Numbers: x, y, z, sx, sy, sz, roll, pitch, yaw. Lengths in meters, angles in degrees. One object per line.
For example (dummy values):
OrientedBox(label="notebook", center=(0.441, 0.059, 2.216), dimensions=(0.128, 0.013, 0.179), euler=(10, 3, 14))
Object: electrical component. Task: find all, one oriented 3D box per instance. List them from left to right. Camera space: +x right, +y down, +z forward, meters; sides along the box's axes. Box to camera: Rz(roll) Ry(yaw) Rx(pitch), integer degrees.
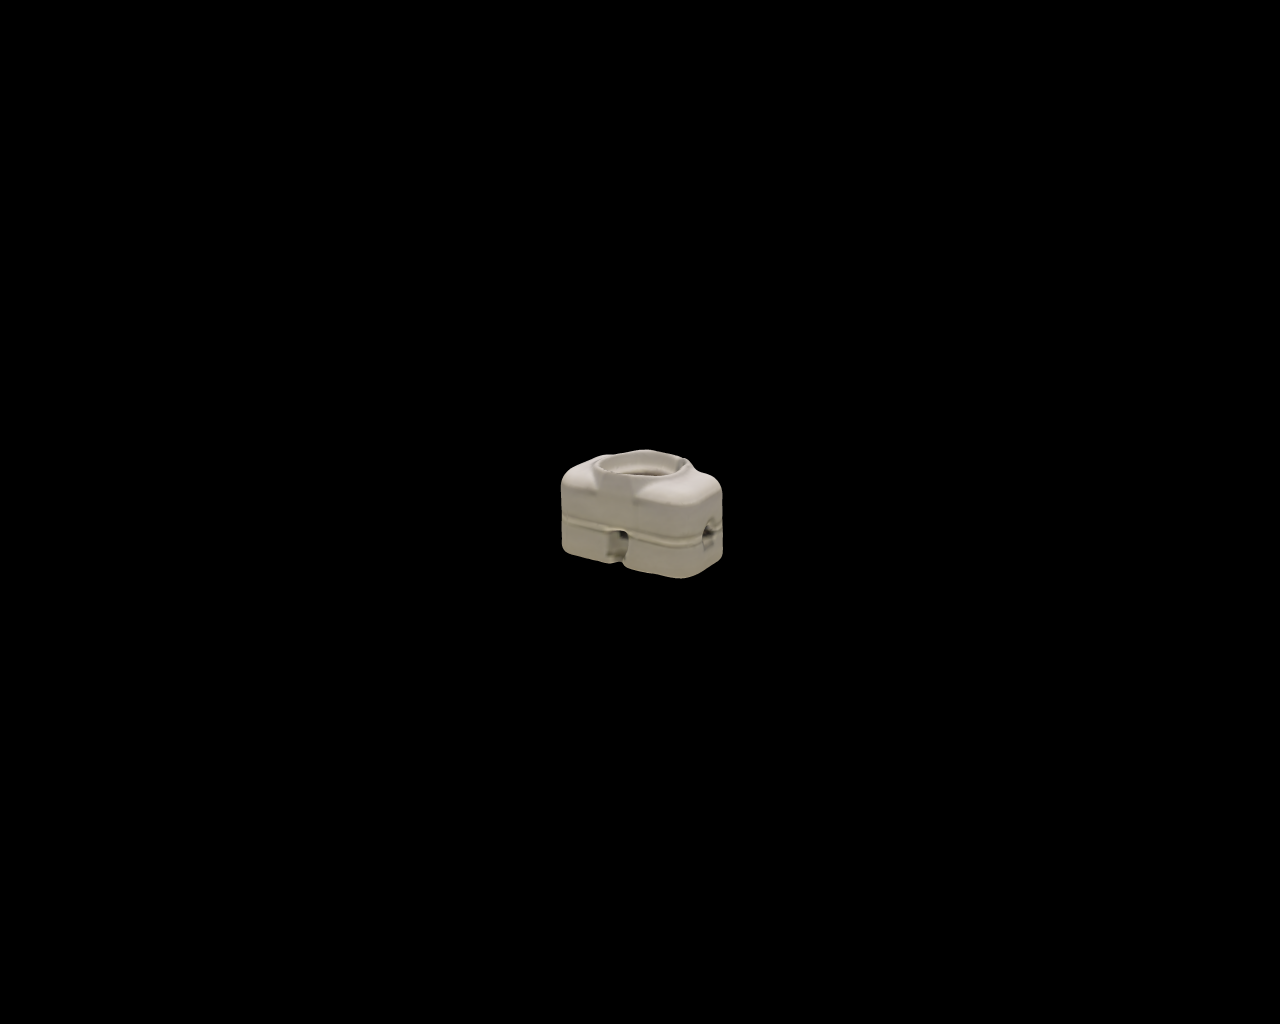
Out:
OrientedBox(label="electrical component", center=(0.001, -0.003, 0.650), dimensions=(0.095, 0.059, 0.054), euler=(12, 23, 31))
